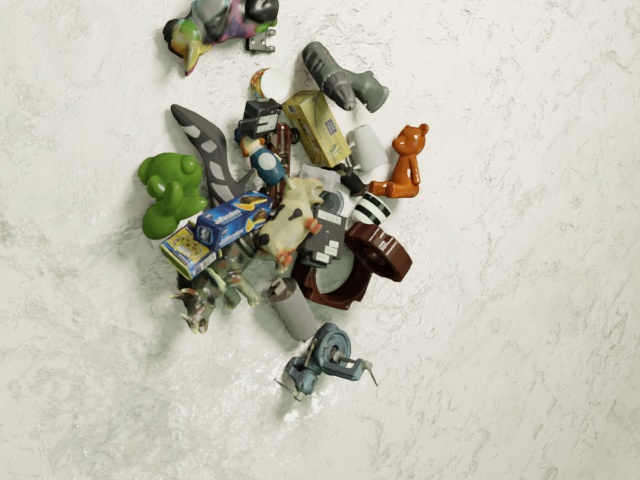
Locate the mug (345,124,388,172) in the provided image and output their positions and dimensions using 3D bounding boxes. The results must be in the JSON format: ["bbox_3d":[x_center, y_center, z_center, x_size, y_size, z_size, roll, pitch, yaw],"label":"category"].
[{"bbox_3d":[0.105,-0.230,1.352,0.109,0.081,0.107,-25,104,-18],"label":"mug"}]

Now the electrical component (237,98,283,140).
[{"bbox_3d":[-0.138,-0.254,1.143,0.119,0.048,0.074,-25,144,-39],"label":"electrical component"}]

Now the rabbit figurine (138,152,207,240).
[{"bbox_3d":[-0.292,-0.079,1.076,0.121,0.159,0.170,27,69,-42],"label":"rabbit figurine"}]

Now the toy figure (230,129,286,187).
[{"bbox_3d":[-0.136,-0.191,1.190,0.154,0.058,0.064,52,47,-2],"label":"toy figure"}]

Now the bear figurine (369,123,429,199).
[{"bbox_3d":[0.212,-0.207,1.397,0.132,0.120,0.195,-3,103,-28],"label":"bear figurine"}]

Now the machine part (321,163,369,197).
[{"bbox_3d":[0.066,-0.153,1.352,0.138,0.084,0.039,33,56,-43],"label":"machine part"}]

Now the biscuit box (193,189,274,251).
[{"bbox_3d":[-0.177,-0.044,1.124,0.203,0.063,0.059,-38,152,-55],"label":"biscuit box"}]

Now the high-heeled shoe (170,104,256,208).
[{"bbox_3d":[-0.254,-0.166,1.161,0.248,0.086,0.145,42,109,-17],"label":"high-heeled shoe"}]

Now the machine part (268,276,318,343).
[{"bbox_3d":[-0.065,0.173,1.330,0.079,0.079,0.242,-39,133,-18],"label":"machine part"}]

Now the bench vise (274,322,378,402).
[{"bbox_3d":[0.026,0.316,1.360,0.223,0.241,0.128,-52,125,-30],"label":"bench vise"}]

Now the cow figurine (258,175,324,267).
[{"bbox_3d":[-0.062,-0.054,1.173,0.195,0.127,0.085,-51,165,-1],"label":"cow figurine"}]

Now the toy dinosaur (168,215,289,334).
[{"bbox_3d":[-0.181,0.030,1.222,0.192,0.131,0.405,46,71,-33],"label":"toy dinosaur"}]

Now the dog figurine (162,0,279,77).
[{"bbox_3d":[-0.202,-0.421,1.081,0.191,0.108,0.219,25,93,-18],"label":"dog figurine"}]

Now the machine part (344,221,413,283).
[{"bbox_3d":[0.139,0.027,1.284,0.056,0.180,0.179,-50,123,-14],"label":"machine part"}]

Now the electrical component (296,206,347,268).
[{"bbox_3d":[-0.003,-0.004,1.249,0.115,0.058,0.134,19,76,-36],"label":"electrical component"}]

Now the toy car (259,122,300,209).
[{"bbox_3d":[-0.094,-0.172,1.255,0.089,0.053,0.202,-6,105,-34],"label":"toy car"}]

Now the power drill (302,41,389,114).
[{"bbox_3d":[0.065,-0.350,1.226,0.207,0.232,0.086,-2,138,-45],"label":"power drill"}]

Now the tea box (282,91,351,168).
[{"bbox_3d":[-0.008,-0.259,1.256,0.068,0.098,0.169,-40,122,-16],"label":"tea box"}]

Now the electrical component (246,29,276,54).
[{"bbox_3d":[-0.139,-0.438,1.170,0.094,0.021,0.063,-5,106,-31],"label":"electrical component"}]

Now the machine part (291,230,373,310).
[{"bbox_3d":[0.041,0.070,1.384,0.201,0.087,0.201,20,92,-33],"label":"machine part"}]
